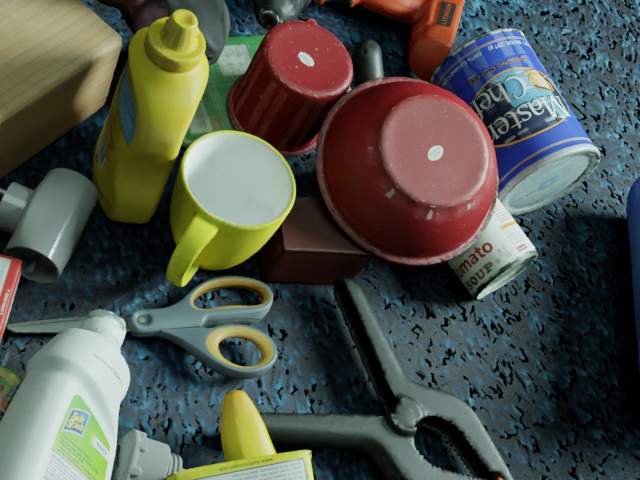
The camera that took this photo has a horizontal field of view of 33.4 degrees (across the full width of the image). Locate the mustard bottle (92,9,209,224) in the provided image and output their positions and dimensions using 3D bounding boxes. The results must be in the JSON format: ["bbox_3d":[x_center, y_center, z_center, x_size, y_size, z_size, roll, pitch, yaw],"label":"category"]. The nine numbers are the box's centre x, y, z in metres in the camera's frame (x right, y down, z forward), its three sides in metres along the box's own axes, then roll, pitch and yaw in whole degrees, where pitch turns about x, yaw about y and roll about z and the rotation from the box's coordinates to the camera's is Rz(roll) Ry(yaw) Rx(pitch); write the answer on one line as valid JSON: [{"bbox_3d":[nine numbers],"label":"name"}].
[{"bbox_3d":[-0.123,-0.099,0.786,0.058,0.192,0.096,7,57,-19],"label":"mustard bottle"}]

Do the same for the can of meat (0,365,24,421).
[{"bbox_3d":[-0.249,0.114,0.682,0.102,0.058,0.084,26,50,-6],"label":"can of meat"}]

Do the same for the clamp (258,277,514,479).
[{"bbox_3d":[0.050,0.142,0.803,0.210,0.036,0.164,40,54,7],"label":"clamp"}]

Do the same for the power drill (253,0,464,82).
[{"bbox_3d":[0.038,-0.224,1.012,0.187,0.057,0.184,27,45,-6],"label":"power drill"}]

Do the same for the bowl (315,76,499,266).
[{"bbox_3d":[0.080,-0.063,0.844,0.162,0.055,0.162,4,75,-17],"label":"bowl"}]

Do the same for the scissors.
[{"bbox_3d":[-0.117,0.075,0.785,0.201,0.016,0.096,-15,59,-30],"label":"scissors"}]

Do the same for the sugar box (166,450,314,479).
[{"bbox_3d":[-0.037,0.228,0.677,0.093,0.048,0.176,-7,78,-16],"label":"sugar box"}]

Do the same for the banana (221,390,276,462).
[{"bbox_3d":[-0.008,0.191,0.738,0.198,0.037,0.069,41,73,3],"label":"banana"}]

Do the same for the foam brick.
[{"bbox_3d":[-0.006,0.001,0.861,0.078,0.051,0.053,4,57,-22],"label":"foam brick"}]

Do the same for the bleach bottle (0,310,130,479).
[{"bbox_3d":[-0.169,0.156,0.666,0.068,0.102,0.250,-5,47,22],"label":"bleach bottle"}]

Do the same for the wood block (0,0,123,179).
[{"bbox_3d":[-0.255,-0.103,0.797,0.090,0.091,0.205,41,52,5],"label":"wood block"}]

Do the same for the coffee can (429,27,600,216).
[{"bbox_3d":[0.176,-0.108,0.977,0.102,0.103,0.140,-13,65,-30],"label":"coffee can"}]

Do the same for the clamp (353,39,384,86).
[{"bbox_3d":[0.049,-0.081,0.908,0.039,0.120,0.171,-10,56,18],"label":"clamp"}]

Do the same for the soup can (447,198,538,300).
[{"bbox_3d":[0.130,-0.008,0.915,0.068,0.069,0.102,-25,72,-34],"label":"soup can"}]

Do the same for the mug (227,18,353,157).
[{"bbox_3d":[-0.021,-0.140,0.908,0.093,0.082,0.117,21,55,-12],"label":"mug"}]

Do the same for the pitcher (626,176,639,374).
[{"bbox_3d":[0.342,0.053,0.940,0.145,0.149,0.242,6,52,-1],"label":"pitcher"}]

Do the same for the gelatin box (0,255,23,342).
[{"bbox_3d":[-0.260,0.039,0.741,0.089,0.030,0.073,15,55,-13],"label":"gelatin box"}]
